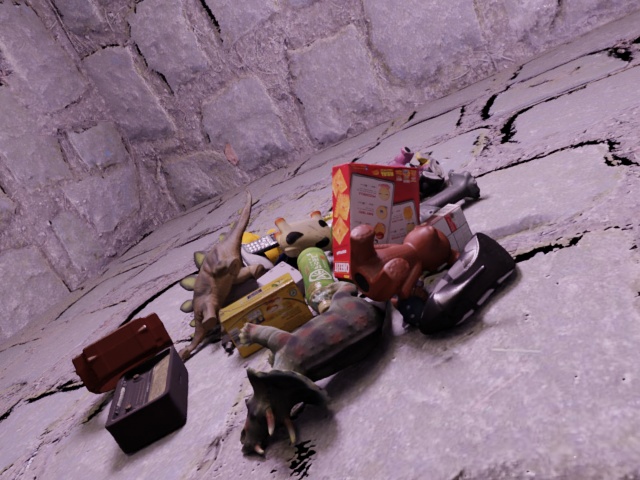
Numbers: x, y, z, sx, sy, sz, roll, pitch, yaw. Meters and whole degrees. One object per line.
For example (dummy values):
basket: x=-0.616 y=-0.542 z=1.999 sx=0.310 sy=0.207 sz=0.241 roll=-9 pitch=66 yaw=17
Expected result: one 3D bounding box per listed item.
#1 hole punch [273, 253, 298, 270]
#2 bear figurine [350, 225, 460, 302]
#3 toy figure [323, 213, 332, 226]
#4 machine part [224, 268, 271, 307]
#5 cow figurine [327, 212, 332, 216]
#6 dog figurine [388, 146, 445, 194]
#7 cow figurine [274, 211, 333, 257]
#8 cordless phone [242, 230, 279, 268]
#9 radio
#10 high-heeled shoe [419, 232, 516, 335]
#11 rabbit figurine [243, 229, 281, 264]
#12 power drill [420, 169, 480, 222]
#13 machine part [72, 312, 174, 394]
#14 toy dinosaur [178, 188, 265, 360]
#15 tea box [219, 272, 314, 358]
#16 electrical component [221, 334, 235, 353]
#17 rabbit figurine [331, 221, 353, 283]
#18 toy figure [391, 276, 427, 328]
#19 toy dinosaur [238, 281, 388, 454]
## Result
hole punch: x=-0.066 y=0.047 z=1.387 sx=0.116 sy=0.092 sz=0.142 roll=-21 pitch=20 yaw=35
bear figurine: x=0.148 y=0.020 z=0.888 sx=0.196 sy=0.131 sz=0.120 roll=-26 pitch=59 yaw=-22
toy figure: x=0.065 y=-0.039 z=1.438 sx=0.082 sy=0.089 sz=0.180 roll=18 pitch=40 yaw=21
machine part: x=-0.193 y=0.127 z=1.357 sx=0.243 sy=0.079 sz=0.079 roll=-20 pitch=17 yaw=28
cow figurine: x=0.011 y=-0.030 z=1.538 sx=0.167 sy=0.068 sz=0.098 roll=-28 pitch=10 yaw=-4
dog figurine: x=0.215 y=-0.149 z=1.502 sx=0.219 sy=0.191 sz=0.108 roll=-45 pitch=41 yaw=40
cow figurine: x=-0.003 y=-0.004 z=1.301 sx=0.195 sy=0.085 sz=0.127 roll=-10 pitch=53 yaw=-22
cordless phone: x=-0.133 y=0.041 z=1.461 sx=0.184 sy=0.088 sz=0.147 roll=-27 pitch=46 yaw=-15
radio: x=-0.330 y=0.302 z=1.043 sx=0.131 sy=0.073 sz=0.230 roll=-29 pitch=14 yaw=-6
high-heeled shoe: x=0.240 y=0.073 z=0.888 sx=0.145 sy=0.086 sz=0.248 roll=-54 pitch=-14 yaw=24
rabbit figurine: x=-0.179 y=0.042 z=1.591 sx=0.162 sy=0.121 sz=0.173 roll=-27 pitch=27 yaw=-34
power drill: x=0.261 y=-0.089 z=1.283 sx=0.207 sy=0.085 sz=0.232 roll=-28 pitch=17 yaw=-14
machine part: x=-0.434 y=0.258 z=1.207 sx=0.201 sy=0.087 sz=0.201 roll=-30 pitch=-12 yaw=-21
toy dinosaur: x=-0.240 y=0.074 z=1.304 sx=0.199 sy=0.105 sz=0.471 roll=7 pitch=64 yaw=44
tea box: x=-0.111 y=0.153 z=1.108 sx=0.170 sy=0.098 sz=0.068 roll=-28 pitch=17 yaw=-8
electrical component: x=-0.182 y=0.213 z=1.174 sx=0.063 sy=0.021 sz=0.094 roll=-27 pitch=15 yaw=3
rabbit figurine: x=0.093 y=0.021 z=1.136 sx=0.170 sy=0.159 sz=0.121 roll=-47 pitch=30 yaw=-11
toy figure: x=0.152 y=0.096 z=0.932 sx=0.064 sy=0.058 sz=0.154 roll=-61 pitch=8 yaw=20
toy dinosaur: x=0.019 y=0.161 z=0.855 sx=0.405 sy=0.131 sz=0.192 roll=-31 pitch=28 yaw=-27
